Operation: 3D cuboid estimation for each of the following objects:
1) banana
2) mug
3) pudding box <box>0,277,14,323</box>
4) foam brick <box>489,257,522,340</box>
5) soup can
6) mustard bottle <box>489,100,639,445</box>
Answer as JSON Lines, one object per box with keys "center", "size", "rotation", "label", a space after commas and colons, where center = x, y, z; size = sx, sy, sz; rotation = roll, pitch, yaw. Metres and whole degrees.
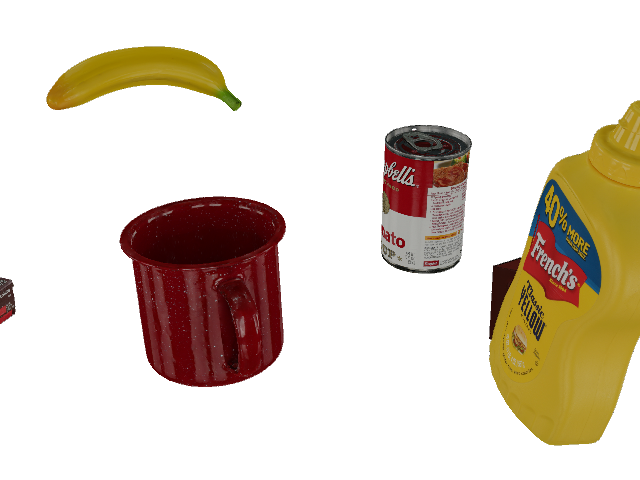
{"center": [-0.172, -0.158, 1.032], "size": [0.197, 0.070, 0.037], "rotation": [-5, -39, -29], "label": "banana"}
{"center": [-0.058, 0.034, 0.603], "size": [0.093, 0.081, 0.117], "rotation": [-15, 28, -22], "label": "mug"}
{"center": [-0.331, 0.056, 0.903], "size": [0.114, 0.039, 0.089], "rotation": [10, 26, 20], "label": "pudding box"}
{"center": [0.200, 0.061, 1.035], "size": [0.053, 0.078, 0.051], "rotation": [12, 18, 41], "label": "foam brick"}
{"center": [0.083, -0.033, 0.854], "size": [0.068, 0.102, 0.068], "rotation": [1, 27, 0], "label": "soup can"}
{"center": [0.144, 0.013, 0.568], "size": [0.058, 0.192, 0.096], "rotation": [1, 37, -14], "label": "mustard bottle"}
